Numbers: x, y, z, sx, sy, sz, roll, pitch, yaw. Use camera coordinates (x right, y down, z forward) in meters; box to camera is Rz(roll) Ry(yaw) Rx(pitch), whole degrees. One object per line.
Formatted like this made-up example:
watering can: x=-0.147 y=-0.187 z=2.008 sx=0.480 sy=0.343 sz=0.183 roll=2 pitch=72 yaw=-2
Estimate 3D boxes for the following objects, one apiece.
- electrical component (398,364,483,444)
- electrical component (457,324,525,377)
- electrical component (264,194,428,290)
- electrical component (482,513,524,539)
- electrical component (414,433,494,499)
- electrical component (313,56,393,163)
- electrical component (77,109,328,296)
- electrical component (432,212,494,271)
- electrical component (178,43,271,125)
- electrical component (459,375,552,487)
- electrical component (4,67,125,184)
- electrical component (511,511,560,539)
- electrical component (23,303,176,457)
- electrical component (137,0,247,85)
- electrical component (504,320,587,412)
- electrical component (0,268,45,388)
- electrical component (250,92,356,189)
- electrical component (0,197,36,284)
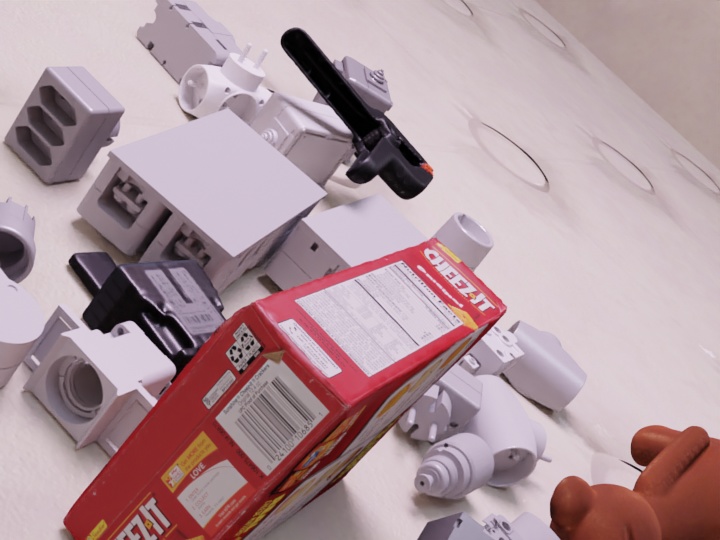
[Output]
electrical component: x=0.048 y=0.097 z=0.774 sx=0.066 sy=0.047 sz=0.076 roll=36 pitch=24 yaw=-7
electrical component: x=0.094 y=0.076 z=0.866 sx=0.048 sy=0.055 sz=0.066 roll=47 pitch=25 yaw=17
electrical component: x=0.000 y=0.000 z=0.856 sx=0.089 sy=0.061 sz=0.150 roll=44 pitch=24 yaw=10
electrical component: x=0.073 y=0.184 z=0.640 sx=0.081 sy=0.063 sz=0.042 roll=47 pitch=26 yaw=17
electrical component: x=0.061 y=0.136 z=0.733 sx=0.040 sy=0.040 sz=0.078 roll=49 pitch=26 yaw=19
electrical component: x=-0.012 y=-0.170 z=1.091 sx=0.061 sy=0.096 sz=0.061 roll=28 pitch=27 yaw=-22
electrical component: x=-0.110 y=-0.047 z=0.783 sx=0.105 sy=0.060 sz=0.186 roll=41 pitch=24 yaw=3
electrical component: x=0.098 y=-0.023 z=1.054 sx=0.055 sy=0.047 sz=0.055 roll=32 pitch=25 yaw=-17
electrical component: x=-0.111 y=-0.167 z=0.967 sx=0.077 sy=0.079 sz=0.044 roll=13 pitch=30 yaw=-46
electrical component: x=0.116 y=0.128 z=0.823 sx=0.079 sy=0.043 sz=0.077 roll=25 pitch=28 yaw=-29
electrical component: x=-0.194 y=-0.103 z=0.752 sx=0.047 sy=0.065 sz=0.077 roll=44 pitch=24 yaw=11
electrical component: x=0.147 y=0.208 z=0.676 sx=0.138 sy=0.074 sz=0.052 roll=49 pitch=-18 yaw=21
electrical component: x=-0.138 y=0.059 z=0.583 sx=0.081 sy=0.042 sz=0.064 roll=45 pitch=21 yaw=11
electrical component: x=-0.155 y=-0.209 z=1.012 sx=0.089 sy=0.050 sz=0.056 roll=48 pitch=26 yaw=18
electrical component: x=0.162 y=0.080 z=0.971 sx=0.077 sy=0.044 sz=0.079 roll=39 pitch=24 yaw=-1
electrical component: x=-0.212 y=-0.011 z=0.558 sx=0.138 sy=0.073 sz=0.052 roll=47 pitch=25 yaw=17
electrical component: x=-0.061 y=-0.120 z=0.977 sx=0.096 sy=0.061 sz=0.061 roll=5 pitch=41 yaw=-52
electrical component: x=-0.207 y=-0.018 z=0.621 sx=0.040 sy=0.040 sz=0.046 roll=28 pitch=20 yaw=-24
